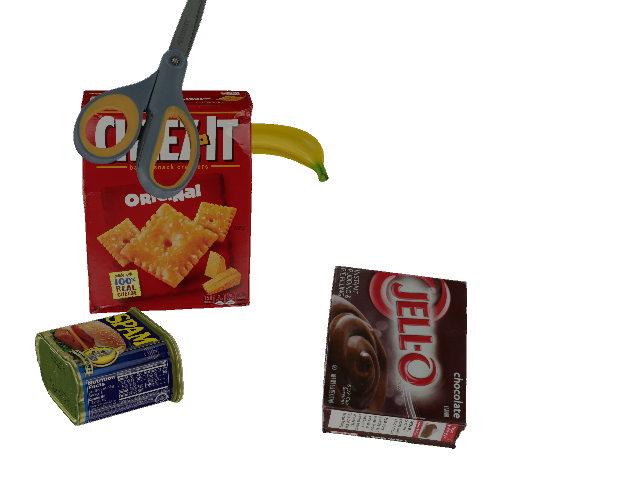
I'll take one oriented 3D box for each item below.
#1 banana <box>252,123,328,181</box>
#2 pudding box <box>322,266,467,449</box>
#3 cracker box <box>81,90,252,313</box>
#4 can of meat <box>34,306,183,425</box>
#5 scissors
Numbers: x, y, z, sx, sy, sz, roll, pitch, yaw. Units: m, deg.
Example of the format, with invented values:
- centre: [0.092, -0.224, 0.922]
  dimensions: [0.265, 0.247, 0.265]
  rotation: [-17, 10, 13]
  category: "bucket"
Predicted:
- centre: [-0.078, -0.113, 1.276]
  dimensions: [0.198, 0.037, 0.069]
  rotation: [8, 39, 16]
  category: "banana"
- centre: [0.048, 0.074, 0.694]
  dimensions: [0.090, 0.113, 0.039]
  rotation: [6, -36, 0]
  category: "pudding box"
- centre: [-0.151, -0.037, 1.059]
  dimensions: [0.164, 0.214, 0.072]
  rotation: [-1, 21, -9]
  category: "cracker box"
- centre: [-0.167, 0.098, 0.835]
  dimensions: [0.083, 0.057, 0.102]
  rotation: [-12, 21, -30]
  category: "can of meat"
- centre: [-0.125, -0.123, 0.765]
  dimensions: [0.096, 0.202, 0.016]
  rotation: [6, -27, -18]
  category: "scissors"
